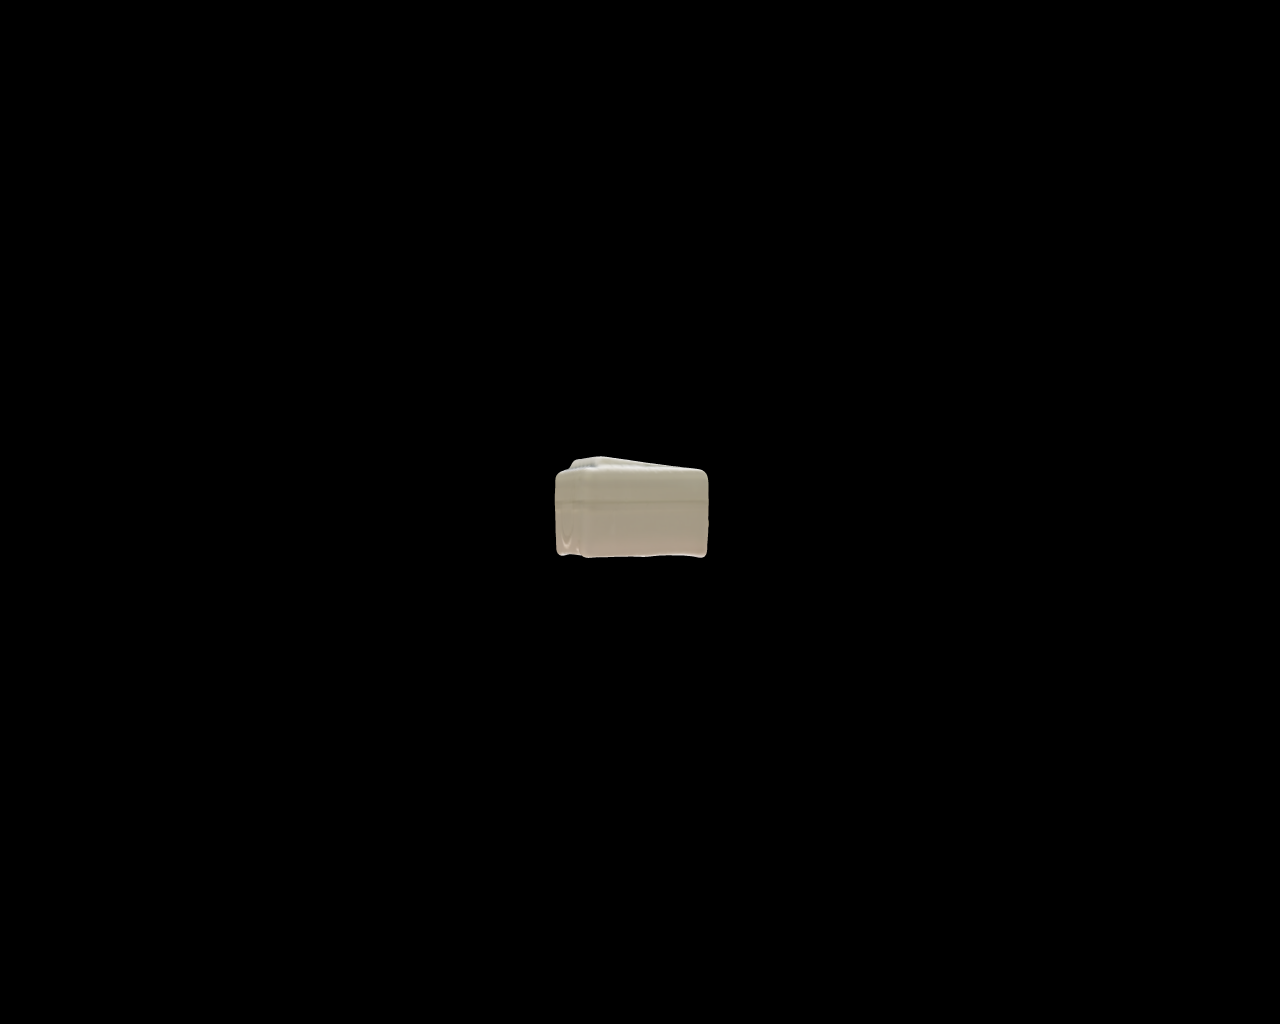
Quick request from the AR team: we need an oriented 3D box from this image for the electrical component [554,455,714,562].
[{"bbox_3d":[0.001,-0.003,0.650,0.096,0.061,0.061,0,0,-21],"label":"electrical component"}]
